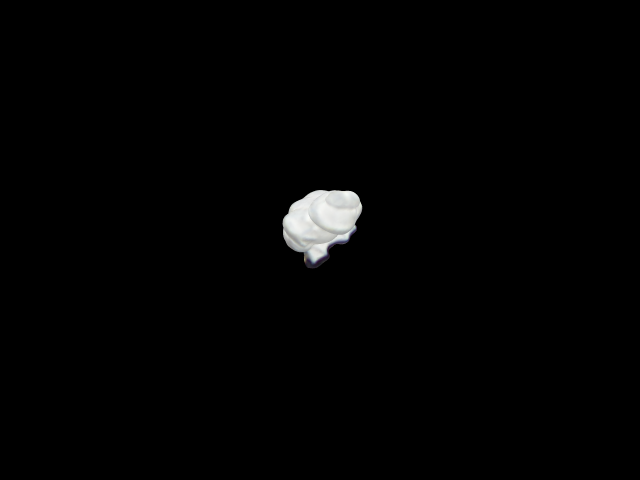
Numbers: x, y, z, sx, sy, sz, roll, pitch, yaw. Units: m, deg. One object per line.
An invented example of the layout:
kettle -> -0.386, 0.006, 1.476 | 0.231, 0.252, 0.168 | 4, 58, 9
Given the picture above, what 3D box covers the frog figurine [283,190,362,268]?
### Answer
frog figurine -> 0.003, -0.043, 0.850 | 0.138, 0.125, 0.156 | -21, -26, -11
